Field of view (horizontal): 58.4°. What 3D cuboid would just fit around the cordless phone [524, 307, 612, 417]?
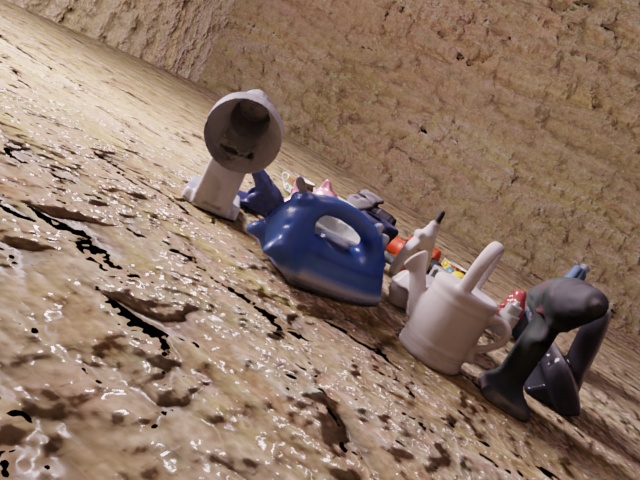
[{"bbox_3d":[0.420,0.184,0.944,0.094,0.185,0.148,30,11,7],"label":"cordless phone"}]

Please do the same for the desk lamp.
[{"bbox_3d":[-0.143,-0.147,0.946,0.118,0.213,0.203,26,12,-14],"label":"desk lamp"}]

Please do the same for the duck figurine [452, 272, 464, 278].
[{"bbox_3d":[0.273,0.107,1.173,0.105,0.086,0.077,18,16,-43],"label":"duck figurine"}]

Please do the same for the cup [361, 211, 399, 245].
[{"bbox_3d":[0.108,0.001,1.212,0.092,0.095,0.117,27,11,-9],"label":"cup"}]

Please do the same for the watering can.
[{"bbox_3d":[0.196,0.082,0.820,0.173,0.194,0.101,30,11,2],"label":"watering can"}]

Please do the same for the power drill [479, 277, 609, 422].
[{"bbox_3d":[0.311,0.142,0.804,0.075,0.208,0.230,30,11,6],"label":"power drill"}]

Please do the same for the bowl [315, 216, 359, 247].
[{"bbox_3d":[0.009,0.004,1.011,0.167,0.074,0.167,28,11,-6],"label":"bowl"}]

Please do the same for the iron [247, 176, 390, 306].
[{"bbox_3d":[0.027,0.006,0.876,0.259,0.141,0.118,22,14,-33],"label":"iron"}]

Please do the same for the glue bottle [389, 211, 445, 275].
[{"bbox_3d":[0.221,0.012,1.241,0.078,0.173,0.037,23,13,-26],"label":"glue bottle"}]

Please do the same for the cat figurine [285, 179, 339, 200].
[{"bbox_3d":[-0.014,-0.080,1.209,0.127,0.117,0.067,34,12,22],"label":"cat figurine"}]

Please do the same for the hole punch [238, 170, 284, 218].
[{"bbox_3d":[-0.113,-0.101,1.128,0.101,0.091,0.108,27,12,-11],"label":"hole punch"}]

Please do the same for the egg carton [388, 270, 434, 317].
[{"bbox_3d":[0.194,0.112,1.001,0.108,0.069,0.149,16,17,-48],"label":"egg carton"}]

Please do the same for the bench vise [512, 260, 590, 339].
[{"bbox_3d":[0.537,0.149,1.289,0.121,0.219,0.208,33,12,17],"label":"bench vise"}]

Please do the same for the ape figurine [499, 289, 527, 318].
[{"bbox_3d":[0.475,0.162,1.407,0.078,0.092,0.076,22,13,-30],"label":"ape figurine"}]

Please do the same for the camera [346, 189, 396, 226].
[{"bbox_3d":[0.145,-0.075,1.614,0.136,0.101,0.143,32,12,16],"label":"camera"}]
